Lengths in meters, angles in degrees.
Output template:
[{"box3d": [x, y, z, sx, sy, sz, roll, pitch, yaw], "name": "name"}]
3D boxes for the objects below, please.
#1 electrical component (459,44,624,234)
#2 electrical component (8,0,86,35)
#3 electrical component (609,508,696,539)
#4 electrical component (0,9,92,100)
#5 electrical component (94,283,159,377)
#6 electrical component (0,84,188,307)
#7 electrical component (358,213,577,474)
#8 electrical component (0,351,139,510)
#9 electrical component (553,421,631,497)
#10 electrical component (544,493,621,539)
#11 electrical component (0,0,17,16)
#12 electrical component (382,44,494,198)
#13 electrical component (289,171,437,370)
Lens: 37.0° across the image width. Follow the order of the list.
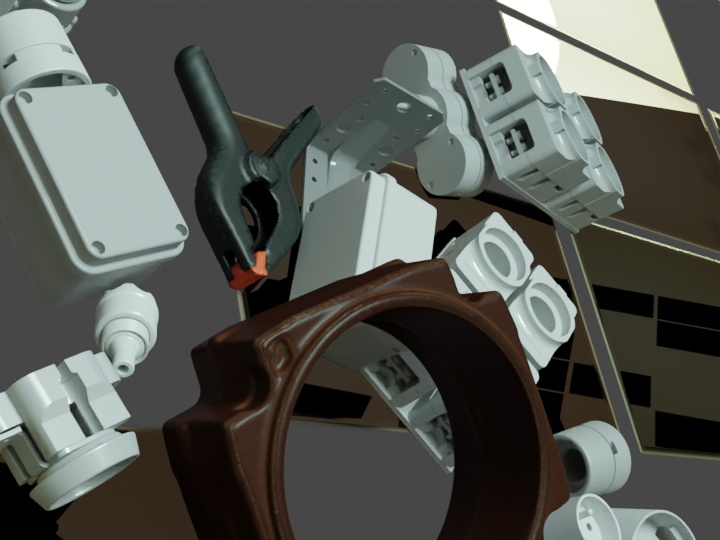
[{"box3d": [0.167, -0.112, 0.940, 0.186, 0.060, 0.105, 22, 46, -58], "name": "electrical component"}, {"box3d": [-0.190, -0.179, 0.673, 0.048, 0.062, 0.048, 26, 47, -31], "name": "electrical component"}, {"box3d": [0.208, 0.224, 0.798, 0.099, 0.064, 0.099, 14, 67, -36], "name": "electrical component"}, {"box3d": [-0.193, -0.120, 0.635, 0.055, 0.055, 0.047, -8, 65, -48], "name": "electrical component"}, {"box3d": [-0.129, 0.036, 0.590, 0.035, 0.035, 0.061, 31, 23, -26], "name": "electrical component"}, {"box3d": [-0.159, -0.045, 0.612, 0.078, 0.057, 0.113, -17, 75, -49], "name": "electrical component"}, {"box3d": [0.086, 0.044, 0.789, 0.105, 0.060, 0.186, 50, 39, -5], "name": "electrical component"}, {"box3d": [-0.146, 0.081, 0.533, 0.078, 0.058, 0.057, -23, 77, -50], "name": "electrical component"}, {"box3d": [0.166, 0.144, 0.804, 0.047, 0.055, 0.055, -4, 66, -43], "name": "electrical component"}, {"box3d": [0.143, 0.180, 0.735, 0.079, 0.077, 0.044, -16, 75, -50], "name": "electrical component"}, {"box3d": [-0.225, -0.197, 0.639, 0.047, 0.077, 0.065, 6, 59, -43], "name": "electrical component"}, {"box3d": [0.053, -0.125, 0.885, 0.074, 0.052, 0.138, 0, 63, -45], "name": "electrical component"}, {"box3d": [0.000, 0.000, 0.711, 0.057, 0.078, 0.113, 30, 54, -31], "name": "electrical component"}]
